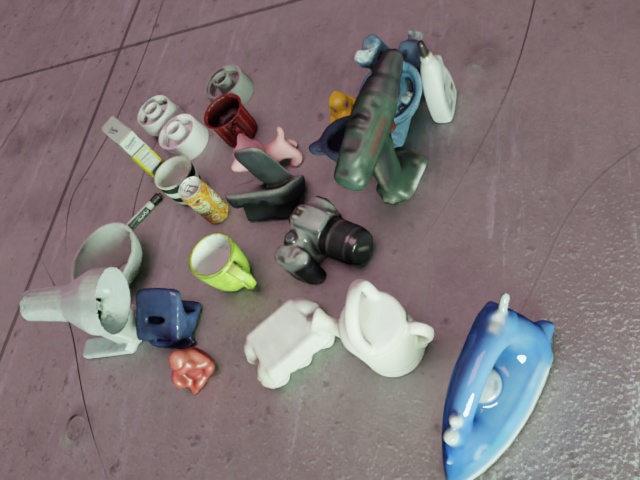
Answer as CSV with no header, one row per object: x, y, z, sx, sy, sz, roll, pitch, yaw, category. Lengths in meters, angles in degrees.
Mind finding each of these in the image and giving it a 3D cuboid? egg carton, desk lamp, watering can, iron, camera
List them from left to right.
-0.418,0.138,1.050,0.202,0.214,0.118,-13,59,21,desk lamp
-0.051,0.165,0.936,0.150,0.070,0.107,-41,53,1,egg carton
0.009,0.003,0.975,0.136,0.101,0.143,22,75,35,camera
0.070,0.125,0.818,0.172,0.195,0.101,-21,56,16,watering can
0.208,0.194,0.741,0.118,0.142,0.258,18,73,34,iron

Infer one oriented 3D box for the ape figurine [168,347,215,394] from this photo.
-0.228,0.216,0.985,0.077,0.092,0.076,-17,57,18,ape figurine

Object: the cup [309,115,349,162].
0.047,-0.162,1.051,0.117,0.095,0.091,-14,58,20,cup

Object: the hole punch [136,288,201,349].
-0.287,0.146,1.055,0.108,0.091,0.101,-2,63,26,hole punch

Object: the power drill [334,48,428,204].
0.107,-0.165,0.950,0.075,0.209,0.230,15,71,33,power drill

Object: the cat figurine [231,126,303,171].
-0.114,-0.174,1.127,0.128,0.118,0.067,-34,53,7,cat figurine

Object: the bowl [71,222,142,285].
-0.429,0.051,1.192,0.167,0.075,0.167,-12,59,21,bowl

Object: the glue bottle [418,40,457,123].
0.198,-0.283,0.991,0.037,0.174,0.078,2,65,29,glue bottle

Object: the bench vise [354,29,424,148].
0.119,-0.300,1.012,0.121,0.220,0.207,-7,61,24,bench vise

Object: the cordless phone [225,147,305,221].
-0.124,-0.116,1.057,0.147,0.186,0.094,-8,60,24,cordless phone

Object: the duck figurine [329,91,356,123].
0.045,-0.254,1.109,0.077,0.086,0.104,-24,55,14,duck figurine
